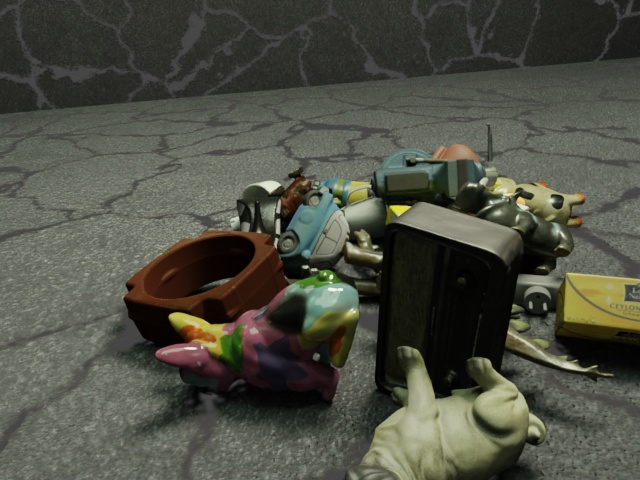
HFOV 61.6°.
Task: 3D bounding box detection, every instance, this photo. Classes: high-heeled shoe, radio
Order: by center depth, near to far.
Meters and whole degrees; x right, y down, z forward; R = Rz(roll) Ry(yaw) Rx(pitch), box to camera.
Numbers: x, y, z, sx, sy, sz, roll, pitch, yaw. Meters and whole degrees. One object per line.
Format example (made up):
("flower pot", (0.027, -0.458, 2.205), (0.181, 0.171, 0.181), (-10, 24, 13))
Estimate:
("radio", (0.138, 0.084, 0.597), (0.131, 0.229, 0.073), (17, 33, 30))
("high-heeled shoe", (-0.112, -0.006, 1.007), (0.086, 0.145, 0.249), (-3, 6, -4))

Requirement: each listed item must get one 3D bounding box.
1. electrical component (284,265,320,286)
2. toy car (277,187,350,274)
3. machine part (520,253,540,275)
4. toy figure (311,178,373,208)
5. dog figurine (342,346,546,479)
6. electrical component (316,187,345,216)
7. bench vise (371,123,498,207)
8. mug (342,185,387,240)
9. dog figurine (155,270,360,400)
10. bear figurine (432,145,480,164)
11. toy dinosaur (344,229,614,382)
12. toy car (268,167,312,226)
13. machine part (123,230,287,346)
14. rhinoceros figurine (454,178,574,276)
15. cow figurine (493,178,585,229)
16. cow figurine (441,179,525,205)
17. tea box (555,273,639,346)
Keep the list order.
("electrical component", (-0.015, 0.074, 0.838), (0.078, 0.045, 0.102), (11, 15, -25))
("toy car", (-0.002, -0.003, 0.918), (0.103, 0.161, 0.109), (29, -7, 12))
("machine part", (0.295, 0.019, 0.915), (0.179, 0.056, 0.179), (-3, 26, 1))
("toy figure", (0.068, -0.087, 1.120), (0.180, 0.089, 0.082), (13, 68, 7))
("dog figurine", (0.114, 0.214, 0.495), (0.173, 0.121, 0.190), (3, 39, 22))
("electrical component", (0.011, -0.035, 0.999), (0.075, 0.119, 0.048), (3, 25, 9))
("bench vise", (0.202, -0.116, 0.998), (0.224, 0.128, 0.240), (-16, 5, 2))
("mug", (0.079, -0.048, 1.042), (0.107, 0.109, 0.081), (-15, 27, 9))
("dog figurine", (-0.077, 0.111, 0.641), (0.219, 0.191, 0.108), (9, 30, -9))
("bear figurine", (0.256, -0.120, 1.185), (0.196, 0.131, 0.120), (-37, 68, -3))
("toy dinosaur", (0.170, 0.074, 0.758), (0.198, 0.104, 0.472), (-11, 27, -18))
("toy car", (-0.049, -0.097, 1.167), (0.053, 0.089, 0.202), (-27, 14, 27))
("machine part", (-0.167, 0.070, 0.802), (0.202, 0.087, 0.201), (2, 32, 33))
("rhinoceros figurine", (0.297, -0.027, 0.818), (0.190, 0.073, 0.112), (28, 51, 4))
("cow figurine", (0.408, -0.075, 1.076), (0.127, 0.085, 0.195), (-9, 25, -24))
("cow figurine", (0.309, -0.077, 1.044), (0.068, 0.098, 0.168), (-12, 41, -40))
("tea box", (0.393, 0.092, 0.676), (0.170, 0.068, 0.098), (5, -17, 20))
